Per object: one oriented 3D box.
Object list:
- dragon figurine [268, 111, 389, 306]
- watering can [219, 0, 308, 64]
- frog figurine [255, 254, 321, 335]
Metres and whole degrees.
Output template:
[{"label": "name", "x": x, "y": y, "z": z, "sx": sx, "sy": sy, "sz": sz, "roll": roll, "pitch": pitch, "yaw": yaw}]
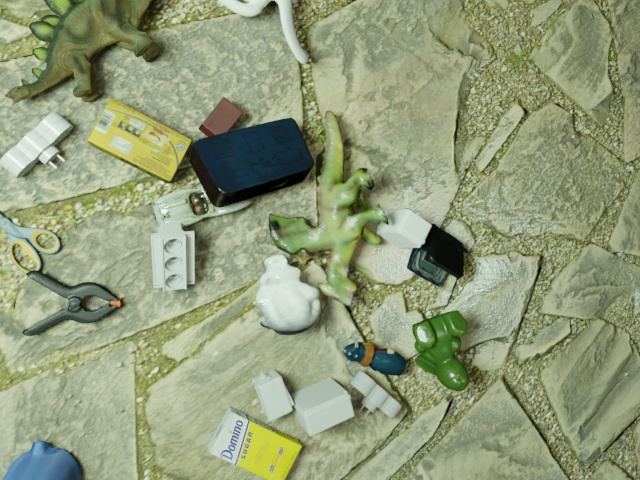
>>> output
[{"label": "dragon figurine", "x": 0.003, "y": -0.057, "z": 1.129, "sx": 0.244, "sy": 0.121, "sz": 0.411, "roll": -23, "pitch": 88, "yaw": -11}, {"label": "watering can", "x": -0.111, "y": -0.552, "z": 1.085, "sx": 0.345, "sy": 0.104, "sz": 0.226, "roll": 39, "pitch": 76, "yaw": -14}, {"label": "frog figurine", "x": -0.067, "y": 0.112, "z": 1.084, "sx": 0.137, "sy": 0.124, "sz": 0.158, "roll": -1, "pitch": 102, "yaw": -1}]
